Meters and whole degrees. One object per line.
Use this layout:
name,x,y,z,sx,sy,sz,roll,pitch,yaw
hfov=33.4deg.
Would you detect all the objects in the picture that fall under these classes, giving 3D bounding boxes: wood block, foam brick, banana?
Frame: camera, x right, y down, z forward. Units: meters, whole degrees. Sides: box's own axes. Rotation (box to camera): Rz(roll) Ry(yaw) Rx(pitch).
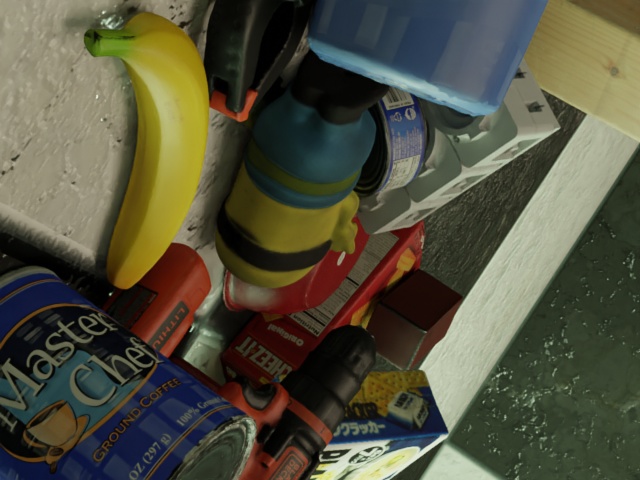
wood block,0.199,-0.172,0.828,0.090,0.206,0.091,-44,159,-35
foam brick,0.083,0.071,0.953,0.078,0.051,0.053,-33,150,-51
banana,-0.088,-0.050,0.554,0.069,0.037,0.198,-28,150,-24

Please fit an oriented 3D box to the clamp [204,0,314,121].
clamp,-0.014,-0.148,0.574,0.120,0.039,0.172,-12,130,-60

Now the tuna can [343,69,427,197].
tuna can,0.033,-0.073,0.707,0.033,0.086,0.086,-16,142,-28

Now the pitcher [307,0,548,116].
pitcher,0.073,-0.194,0.531,0.145,0.149,0.243,-47,158,-81

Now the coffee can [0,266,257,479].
coffee can,-0.118,0.092,0.538,0.102,0.140,0.103,-49,161,-24

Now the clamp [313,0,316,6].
clamp,0.063,-0.157,0.705,0.165,0.036,0.209,-35,165,18

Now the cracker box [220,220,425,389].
cracker box,0.008,0.078,0.975,0.213,0.072,0.164,-50,161,-22

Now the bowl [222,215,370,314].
bowl,-0.005,0.001,0.832,0.162,0.055,0.162,-50,162,-23

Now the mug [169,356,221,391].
mug,-0.098,0.133,0.763,0.093,0.081,0.117,-52,162,-15

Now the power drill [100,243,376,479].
power drill,-0.056,0.088,0.681,0.184,0.057,0.187,-52,125,-19
